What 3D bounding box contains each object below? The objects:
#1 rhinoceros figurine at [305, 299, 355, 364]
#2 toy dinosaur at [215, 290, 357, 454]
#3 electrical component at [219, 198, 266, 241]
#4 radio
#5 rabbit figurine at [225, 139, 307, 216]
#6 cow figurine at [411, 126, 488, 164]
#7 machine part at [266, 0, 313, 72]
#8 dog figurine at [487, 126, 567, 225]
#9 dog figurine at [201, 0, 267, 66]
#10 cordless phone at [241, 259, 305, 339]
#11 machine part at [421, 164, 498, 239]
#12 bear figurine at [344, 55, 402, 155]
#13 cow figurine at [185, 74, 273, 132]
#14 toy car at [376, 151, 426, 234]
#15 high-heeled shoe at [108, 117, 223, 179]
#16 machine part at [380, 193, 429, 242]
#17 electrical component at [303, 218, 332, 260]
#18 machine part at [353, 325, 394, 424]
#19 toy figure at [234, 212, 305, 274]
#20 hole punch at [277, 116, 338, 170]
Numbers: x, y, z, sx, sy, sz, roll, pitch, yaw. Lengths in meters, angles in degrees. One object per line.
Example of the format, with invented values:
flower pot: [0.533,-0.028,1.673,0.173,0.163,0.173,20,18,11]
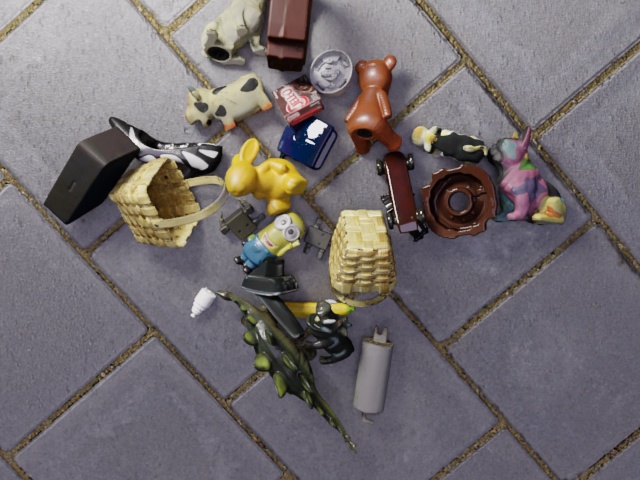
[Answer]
rhinoceros figurine: [0.023,0.215,1.242,0.112,0.073,0.190,-9,131,18]
toy dinosaur: [-0.074,0.286,1.230,0.105,0.198,0.471,-44,93,7]
electrical component: [-0.190,-0.048,1.272,0.102,0.045,0.078,-44,123,6]
radio: [-0.497,-0.140,1.174,0.073,0.131,0.229,46,125,-7]
rabbit figurine: [-0.136,-0.143,1.192,0.122,0.173,0.162,-38,69,44]
cow figurine: [0.295,-0.217,1.231,0.167,0.098,0.068,13,102,-2]
machine part: [-0.063,-0.471,1.148,0.087,0.201,0.201,4,95,-4]
dog figurine: [0.479,-0.146,1.238,0.192,0.108,0.219,3,92,-2]
dog figurine: [-0.190,-0.506,1.210,0.172,0.121,0.190,-3,70,17]
cordless phone: [-0.080,0.139,1.220,0.089,0.146,0.184,-42,77,13]
machine part: [0.323,-0.088,1.239,0.180,0.056,0.179,2,95,23]
bear figurine: [0.126,-0.311,1.225,0.120,0.131,0.196,-2,63,32]
cow figurine: [-0.218,-0.314,1.222,0.195,0.085,0.127,-25,102,4]
toy car: [0.186,-0.109,1.236,0.089,0.053,0.202,-11,73,3]
high-heeled shoe: [-0.348,-0.230,1.227,0.248,0.086,0.145,42,101,-15]
machine part: [0.208,-0.062,1.273,0.084,0.039,0.139,-31,86,-2]
electrical component: [-0.003,-0.004,1.287,0.063,0.021,0.094,22,95,-3]
machine part: [0.128,0.324,1.295,0.079,0.079,0.243,8,97,-2]
toy figure: [-0.116,0.003,1.259,0.180,0.089,0.082,-40,110,12]
hole punch: [-0.030,-0.229,1.233,0.116,0.092,0.142,27,99,1]
